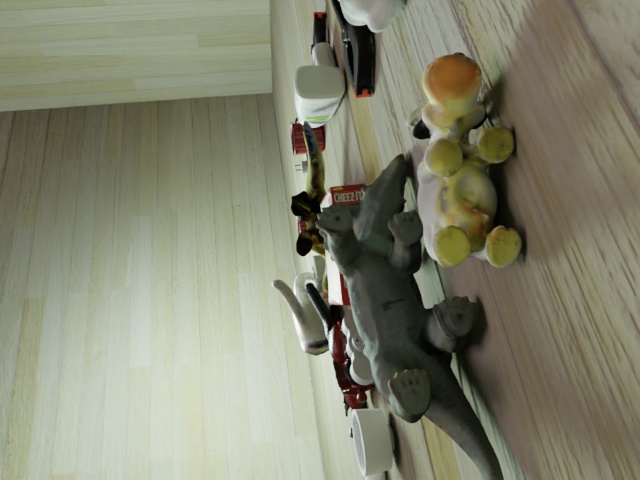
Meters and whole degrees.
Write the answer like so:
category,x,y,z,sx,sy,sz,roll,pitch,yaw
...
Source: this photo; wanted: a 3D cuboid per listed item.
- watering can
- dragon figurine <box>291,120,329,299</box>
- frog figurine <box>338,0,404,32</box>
category,x,y,z,sx,sy,sz,roll,pitch,yaw
watering can,-0.033,0.196,1.367,0.347,0.103,0.226,11,-116,-68
dragon figurine,0.004,-0.060,1.194,0.243,0.122,0.409,-76,-19,-86
frog figurine,0.054,-0.337,0.634,0.161,0.124,0.134,41,143,23
